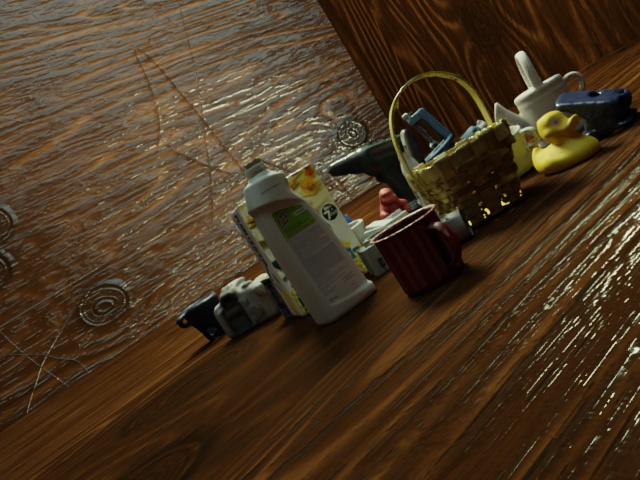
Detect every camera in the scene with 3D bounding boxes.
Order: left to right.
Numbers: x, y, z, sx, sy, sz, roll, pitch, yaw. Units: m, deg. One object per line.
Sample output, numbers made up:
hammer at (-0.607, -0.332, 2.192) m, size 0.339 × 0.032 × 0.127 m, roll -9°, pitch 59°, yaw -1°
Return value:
camera at (-0.137, 0.116, 1.190) m, size 0.143 × 0.101 × 0.137 m, roll -30°, pitch 5°, yaw 19°

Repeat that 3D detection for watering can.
watering can at (0.437, -0.288, 1.154) m, size 0.173 × 0.194 × 0.101 m, roll -32°, pitch 5°, yaw 0°

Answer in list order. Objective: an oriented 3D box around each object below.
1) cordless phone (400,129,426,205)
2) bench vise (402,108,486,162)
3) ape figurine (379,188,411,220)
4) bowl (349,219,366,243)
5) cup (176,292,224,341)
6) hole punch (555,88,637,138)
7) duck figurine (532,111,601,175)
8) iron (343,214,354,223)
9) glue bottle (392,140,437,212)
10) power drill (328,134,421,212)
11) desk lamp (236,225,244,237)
cordless phone at (0.233, -0.171, 1.313) m, size 0.094 × 0.185 × 0.147 m, roll -31°, pitch 5°, yaw 0°
bench vise at (0.321, -0.261, 1.480) m, size 0.207 × 0.220 × 0.121 m, roll -32°, pitch 5°, yaw -7°
ape figurine at (0.167, -0.079, 1.339) m, size 0.078 × 0.092 × 0.076 m, roll -32°, pitch 5°, yaw -1°
bowl at (0.033, 0.029, 1.163) m, size 0.167 × 0.075 × 0.167 m, roll -31°, pitch 4°, yaw 3°
cup at (-0.262, 0.186, 1.301) m, size 0.091 × 0.095 × 0.118 m, roll -27°, pitch 6°, yaw 44°
hole punch at (0.456, -0.220, 0.946) m, size 0.101 × 0.091 × 0.109 m, roll -27°, pitch 6°, yaw 41°
duck figurine at (0.365, -0.155, 0.883) m, size 0.078 × 0.086 × 0.104 m, roll -34°, pitch 5°, yaw -31°
iron at (-0.002, -0.019, 1.507) m, size 0.259 × 0.141 × 0.118 m, roll -34°, pitch 5°, yaw -30°
glue bottle at (0.187, -0.118, 1.107) m, size 0.037 × 0.173 × 0.078 m, roll -31°, pitch 5°, yaw 0°
power drill at (0.163, -0.154, 1.440) m, size 0.229 × 0.208 × 0.075 m, roll -31°, pitch 5°, yaw 7°
desk lamp at (-0.101, 0.014, 1.345) m, size 0.117 × 0.213 × 0.203 m, roll -29°, pitch 5°, yaw 25°
